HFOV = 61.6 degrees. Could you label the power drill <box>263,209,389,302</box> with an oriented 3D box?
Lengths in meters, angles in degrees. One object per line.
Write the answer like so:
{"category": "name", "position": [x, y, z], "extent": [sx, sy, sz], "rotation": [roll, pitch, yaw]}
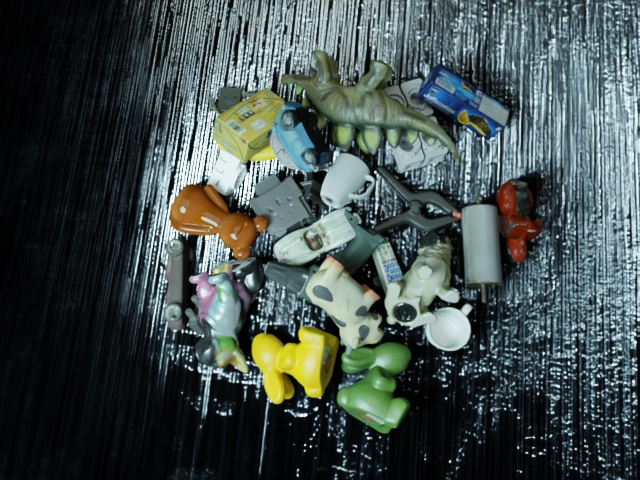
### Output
{"category": "power drill", "position": [0.027, 0.041, 1.104], "extent": [0.232, 0.086, 0.207], "rotation": [32, 92, -11]}

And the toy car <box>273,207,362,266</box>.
{"category": "toy car", "position": [-0.002, -0.004, 1.166], "extent": [0.202, 0.056, 0.073], "rotation": [-27, 79, -4]}

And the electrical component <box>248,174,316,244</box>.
{"category": "electrical component", "position": [-0.089, -0.075, 1.183], "extent": [0.115, 0.058, 0.134], "rotation": [-33, 80, -8]}

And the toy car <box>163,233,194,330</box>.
{"category": "toy car", "position": [-0.302, 0.088, 1.134], "extent": [0.053, 0.089, 0.202], "rotation": [-4, 77, 5]}

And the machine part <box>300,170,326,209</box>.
{"category": "machine part", "position": [-0.012, -0.143, 1.193], "extent": [0.039, 0.084, 0.139], "rotation": [-20, 62, 35]}

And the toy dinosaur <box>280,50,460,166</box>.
{"category": "toy dinosaur", "position": [0.096, -0.287, 1.166], "extent": [0.472, 0.105, 0.198], "rotation": [22, 106, 27]}

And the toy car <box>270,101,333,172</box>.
{"category": "toy car", "position": [-0.049, -0.206, 1.142], "extent": [0.103, 0.109, 0.161], "rotation": [-27, 88, 30]}

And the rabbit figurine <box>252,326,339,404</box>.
{"category": "rabbit figurine", "position": [-0.061, 0.248, 1.100], "extent": [0.173, 0.122, 0.162], "rotation": [11, 87, 17]}

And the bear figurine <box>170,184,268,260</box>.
{"category": "bear figurine", "position": [-0.218, -0.041, 1.155], "extent": [0.196, 0.132, 0.120], "rotation": [28, 80, -6]}

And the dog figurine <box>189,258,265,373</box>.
{"category": "dog figurine", "position": [-0.181, 0.160, 1.109], "extent": [0.109, 0.191, 0.219], "rotation": [-1, 104, 40]}

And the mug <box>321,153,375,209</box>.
{"category": "mug", "position": [0.058, -0.117, 1.167], "extent": [0.110, 0.080, 0.107], "rotation": [29, 72, 19]}

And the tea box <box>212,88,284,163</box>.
{"category": "tea box", "position": [-0.142, -0.254, 1.179], "extent": [0.098, 0.068, 0.169], "rotation": [40, 51, 11]}

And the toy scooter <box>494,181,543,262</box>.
{"category": "toy scooter", "position": [0.420, -0.050, 1.129], "extent": [0.075, 0.135, 0.184], "rotation": [-1, 77, 2]}

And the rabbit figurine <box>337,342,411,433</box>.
{"category": "rabbit figurine", "position": [0.116, 0.280, 1.092], "extent": [0.159, 0.121, 0.170], "rotation": [23, 61, 12]}

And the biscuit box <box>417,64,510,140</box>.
{"category": "biscuit box", "position": [0.317, -0.301, 1.185], "extent": [0.202, 0.063, 0.059], "rotation": [28, 63, -12]}

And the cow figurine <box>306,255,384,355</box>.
{"category": "cow figurine", "position": [0.053, 0.137, 1.056], "extent": [0.194, 0.085, 0.127], "rotation": [43, 91, -18]}

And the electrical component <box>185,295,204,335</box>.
{"category": "electrical component", "position": [-0.250, 0.163, 1.131], "extent": [0.021, 0.093, 0.063], "rotation": [-8, 41, 23]}

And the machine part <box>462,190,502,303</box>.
{"category": "machine part", "position": [0.345, 0.013, 1.147], "extent": [0.079, 0.079, 0.243], "rotation": [0, 77, 1]}

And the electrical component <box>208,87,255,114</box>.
{"category": "electrical component", "position": [-0.206, -0.317, 1.242], "extent": [0.102, 0.045, 0.078], "rotation": [10, 80, 3]}

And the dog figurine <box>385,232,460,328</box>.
{"category": "dog figurine", "position": [0.208, 0.078, 1.121], "extent": [0.172, 0.190, 0.121], "rotation": [-32, 105, 24]}
